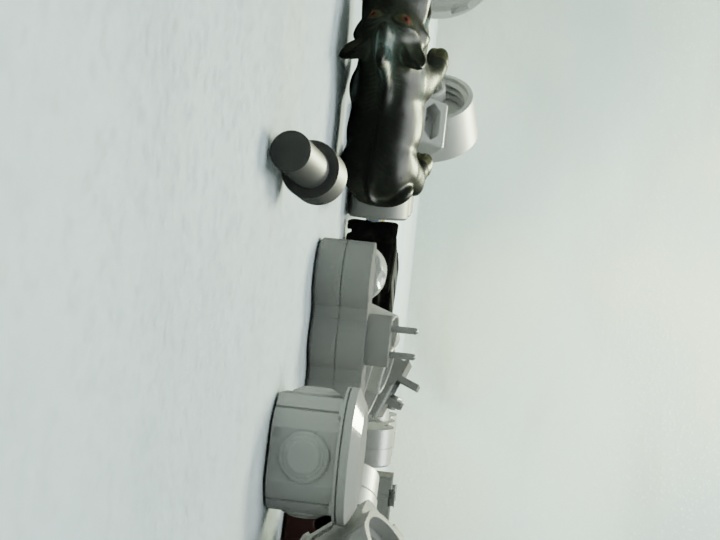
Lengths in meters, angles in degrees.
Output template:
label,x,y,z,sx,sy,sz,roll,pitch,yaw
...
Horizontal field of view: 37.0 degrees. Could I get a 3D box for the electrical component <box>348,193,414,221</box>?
label,x,y,z,sx,sy,sz,roll,pitch,yaw
electrical component,0.023,-0.086,0.954,0.138,0.052,0.073,-50,145,-82

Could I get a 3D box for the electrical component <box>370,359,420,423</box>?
label,x,y,z,sx,sy,sz,roll,pitch,yaw
electrical component,0.014,0.105,1.013,0.063,0.079,0.121,-62,173,-5

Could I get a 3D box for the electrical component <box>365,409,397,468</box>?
label,x,y,z,sx,sy,sz,roll,pitch,yaw
electrical component,0.011,0.157,1.132,0.138,0.052,0.073,-15,110,-86

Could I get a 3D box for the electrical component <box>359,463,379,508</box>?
label,x,y,z,sx,sy,sz,roll,pitch,yaw
electrical component,-0.011,0.190,0.891,0.138,0.052,0.073,91,6,-53

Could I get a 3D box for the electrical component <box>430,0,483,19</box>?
label,x,y,z,sx,sy,sz,roll,pitch,yaw
electrical component,0.078,-0.308,1.052,0.060,0.108,0.108,-88,180,-45

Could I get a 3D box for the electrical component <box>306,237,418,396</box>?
label,x,y,z,sx,sy,sz,roll,pitch,yaw
electrical component,0.003,0.049,0.756,0.052,0.074,0.138,-65,160,-77

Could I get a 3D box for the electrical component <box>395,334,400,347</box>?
label,x,y,z,sx,sy,sz,roll,pitch,yaw
electrical component,0.015,0.080,1.133,0.066,0.048,0.055,-79,-179,-48

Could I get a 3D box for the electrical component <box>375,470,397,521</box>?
label,x,y,z,sx,sy,sz,roll,pitch,yaw
electrical component,-0.002,0.250,1.020,0.079,0.063,0.121,39,58,-85

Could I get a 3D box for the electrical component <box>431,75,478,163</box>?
label,x,y,z,sx,sy,sz,roll,pitch,yaw
electrical component,0.071,-0.169,1.144,0.108,0.108,0.060,-79,167,-48

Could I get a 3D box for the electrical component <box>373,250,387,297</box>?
label,x,y,z,sx,sy,sz,roll,pitch,yaw
electrical component,0.000,0.000,0.842,0.062,0.043,0.043,-62,158,-81

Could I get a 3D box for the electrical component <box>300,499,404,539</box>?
label,x,y,z,sx,sy,sz,roll,pitch,yaw
electrical component,0.001,0.210,0.587,0.105,0.060,0.186,56,14,-2

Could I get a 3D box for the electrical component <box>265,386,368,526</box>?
label,x,y,z,sx,sy,sz,roll,pitch,yaw
electrical component,-0.024,0.107,0.630,0.080,0.051,0.080,6,90,-85

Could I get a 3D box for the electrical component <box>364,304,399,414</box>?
label,x,y,z,sx,sy,sz,roll,pitch,yaw
electrical component,-0.008,0.069,0.859,0.099,0.064,0.099,18,90,-80

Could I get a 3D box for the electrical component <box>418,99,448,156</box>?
label,x,y,z,sx,sy,sz,roll,pitch,yaw
electrical component,0.034,-0.132,1.018,0.077,0.066,0.047,-28,-130,60
